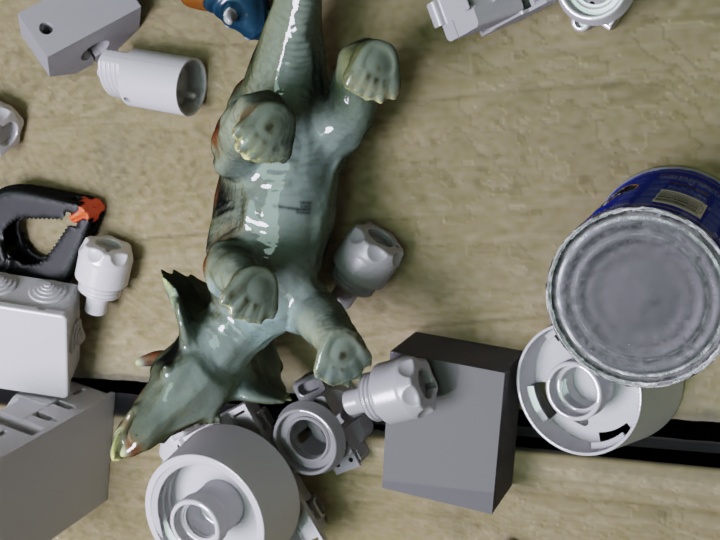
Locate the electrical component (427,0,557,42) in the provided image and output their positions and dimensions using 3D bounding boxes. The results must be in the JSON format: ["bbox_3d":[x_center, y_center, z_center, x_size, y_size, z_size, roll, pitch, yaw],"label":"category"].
[{"bbox_3d":[0.066,-0.210,0.670,0.079,0.063,0.121,-9,103,66],"label":"electrical component"}]

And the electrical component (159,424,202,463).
[{"bbox_3d":[-0.148,0.151,0.884,0.035,0.035,0.061,21,114,17],"label":"electrical component"}]

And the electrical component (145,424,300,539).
[{"bbox_3d":[-0.105,0.173,0.783,0.108,0.060,0.108,6,106,22],"label":"electrical component"}]

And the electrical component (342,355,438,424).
[{"bbox_3d":[0.018,0.084,0.729,0.062,0.043,0.043,-18,96,28],"label":"electrical component"}]

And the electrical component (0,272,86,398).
[{"bbox_3d":[-0.277,0.051,0.881,0.100,0.048,0.099,9,125,-2],"label":"electrical component"}]

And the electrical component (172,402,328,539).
[{"bbox_3d":[-0.081,0.167,0.842,0.079,0.063,0.121,-30,90,27],"label":"electrical component"}]

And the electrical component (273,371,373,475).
[{"bbox_3d":[-0.030,0.120,0.810,0.058,0.057,0.078,-26,92,27],"label":"electrical component"}]

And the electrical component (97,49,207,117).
[{"bbox_3d":[-0.161,-0.143,0.806,0.081,0.043,0.043,13,108,20],"label":"electrical component"}]

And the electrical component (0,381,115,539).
[{"bbox_3d":[-0.280,0.168,0.860,0.060,0.186,0.105,15,109,19],"label":"electrical component"}]

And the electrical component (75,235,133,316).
[{"bbox_3d":[-0.208,0.006,0.866,0.043,0.043,0.062,24,113,16],"label":"electrical component"}]

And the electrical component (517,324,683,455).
[{"bbox_3d":[0.159,0.075,0.725,0.099,0.064,0.099,8,103,36],"label":"electrical component"}]

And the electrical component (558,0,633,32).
[{"bbox_3d":[0.147,-0.174,0.655,0.048,0.055,0.066,37,115,11],"label":"electrical component"}]

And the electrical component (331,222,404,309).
[{"bbox_3d":[0.000,0.000,0.774,0.043,0.043,0.062,38,116,10],"label":"electrical component"}]

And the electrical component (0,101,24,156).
[{"bbox_3d":[-0.311,-0.122,0.877,0.062,0.043,0.043,26,113,17],"label":"electrical component"}]
